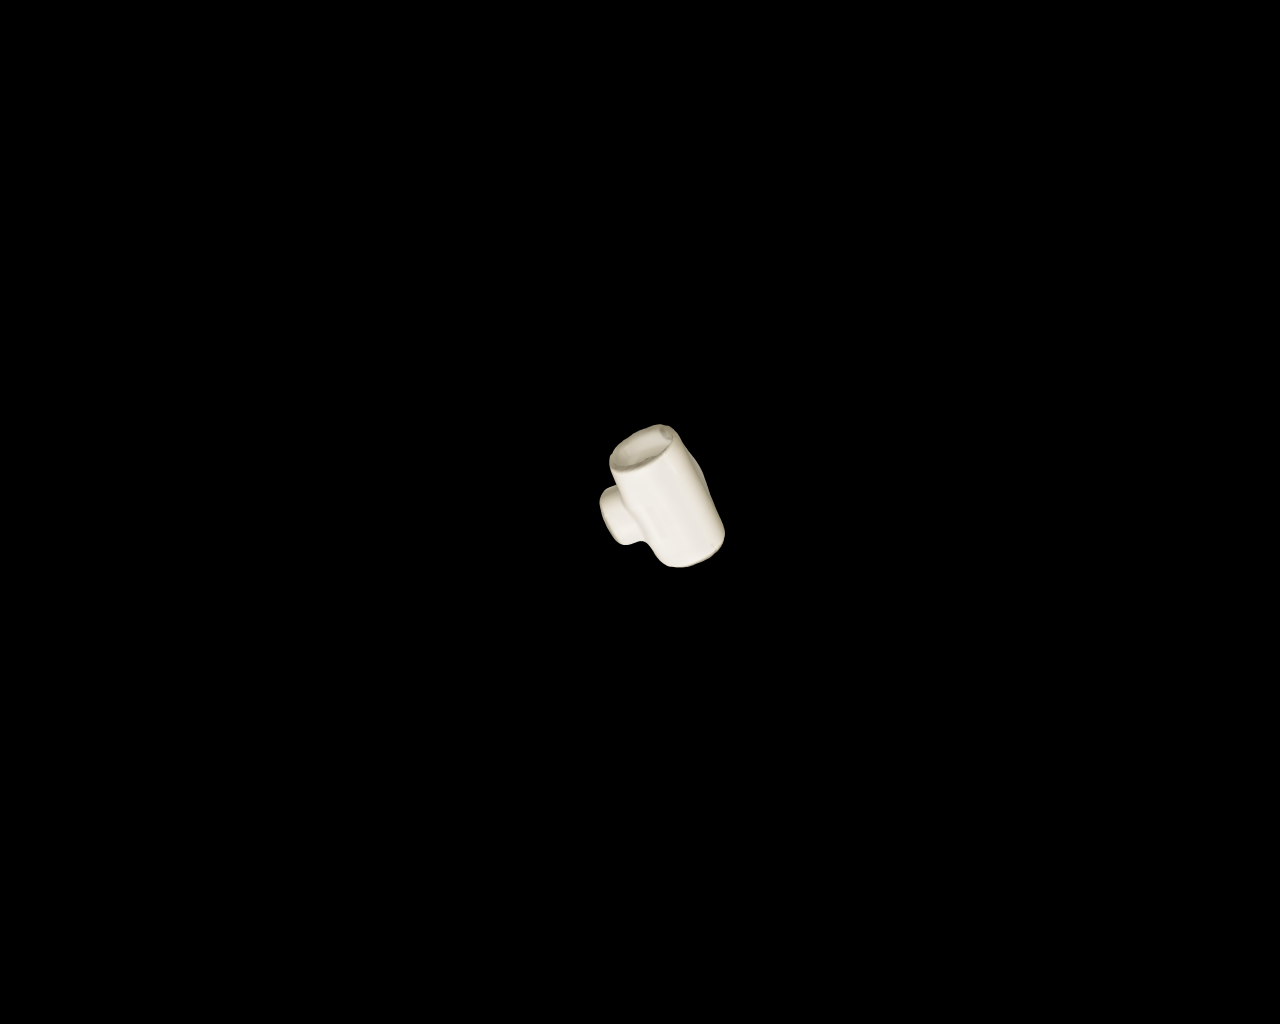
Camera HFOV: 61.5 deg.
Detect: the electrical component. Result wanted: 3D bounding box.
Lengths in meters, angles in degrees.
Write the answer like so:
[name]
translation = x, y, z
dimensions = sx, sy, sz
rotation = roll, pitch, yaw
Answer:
[electrical component]
translation = 0.001, -0.003, 0.650
dimensions = 0.079, 0.077, 0.043
rotation = -21, 32, 14
